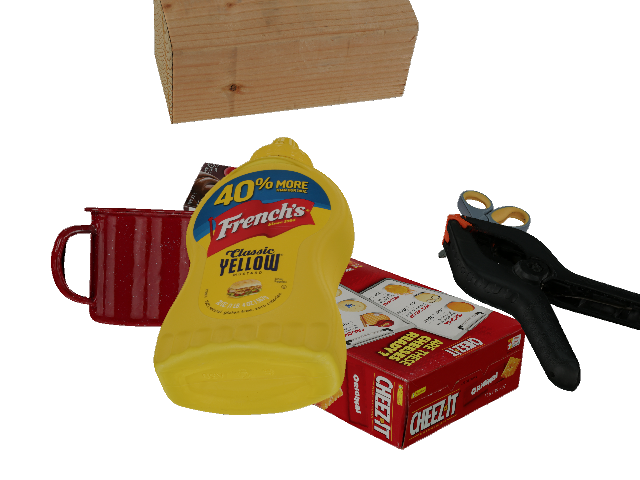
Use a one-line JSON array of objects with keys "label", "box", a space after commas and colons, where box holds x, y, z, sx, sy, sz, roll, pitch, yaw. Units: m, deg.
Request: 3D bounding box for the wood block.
[{"label": "wood block", "box": [-0.032, -0.171, 0.910, 0.206, 0.090, 0.091, -8, -35, -13]}]

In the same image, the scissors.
[{"label": "scissors", "box": [0.164, -0.021, 1.207, 0.201, 0.016, 0.096, -12, 40, -45]}]

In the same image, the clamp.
[{"label": "clamp", "box": [0.162, 0.033, 0.764, 0.120, 0.039, 0.172, -11, 43, -34]}]

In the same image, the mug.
[{"label": "mug", "box": [-0.135, 0.018, 0.764, 0.117, 0.081, 0.093, 2, 1, -33]}]

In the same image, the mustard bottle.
[{"label": "mustard bottle", "box": [-0.030, 0.007, 0.603, 0.096, 0.058, 0.191, -6, 42, 12]}]

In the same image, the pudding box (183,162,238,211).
[{"label": "pudding box", "box": [-0.083, -0.036, 1.068, 0.090, 0.039, 0.113, 8, 29, 2]}]

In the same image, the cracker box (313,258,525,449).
[{"label": "cracker box", "box": [0.046, 0.092, 0.942, 0.214, 0.072, 0.163, 21, 27, 41]}]
